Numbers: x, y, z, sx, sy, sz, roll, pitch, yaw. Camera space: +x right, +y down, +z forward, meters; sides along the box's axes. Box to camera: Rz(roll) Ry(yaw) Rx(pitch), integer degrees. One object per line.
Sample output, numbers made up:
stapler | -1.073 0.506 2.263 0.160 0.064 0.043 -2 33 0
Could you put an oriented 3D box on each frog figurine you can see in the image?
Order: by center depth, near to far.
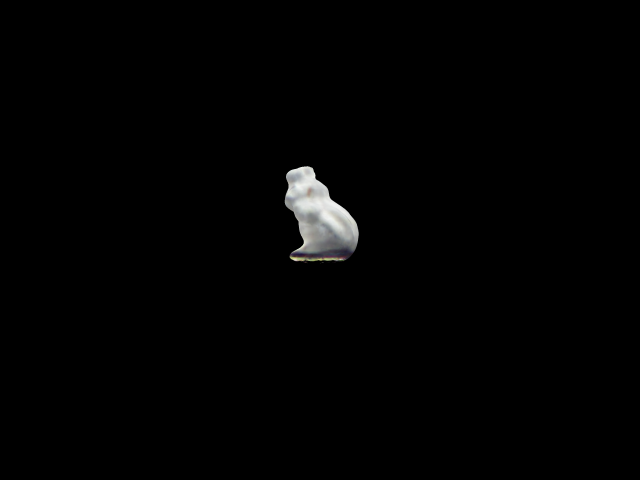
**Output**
frog figurine | 0.003 -0.043 0.850 0.122 0.160 0.137 -5 -8 36
